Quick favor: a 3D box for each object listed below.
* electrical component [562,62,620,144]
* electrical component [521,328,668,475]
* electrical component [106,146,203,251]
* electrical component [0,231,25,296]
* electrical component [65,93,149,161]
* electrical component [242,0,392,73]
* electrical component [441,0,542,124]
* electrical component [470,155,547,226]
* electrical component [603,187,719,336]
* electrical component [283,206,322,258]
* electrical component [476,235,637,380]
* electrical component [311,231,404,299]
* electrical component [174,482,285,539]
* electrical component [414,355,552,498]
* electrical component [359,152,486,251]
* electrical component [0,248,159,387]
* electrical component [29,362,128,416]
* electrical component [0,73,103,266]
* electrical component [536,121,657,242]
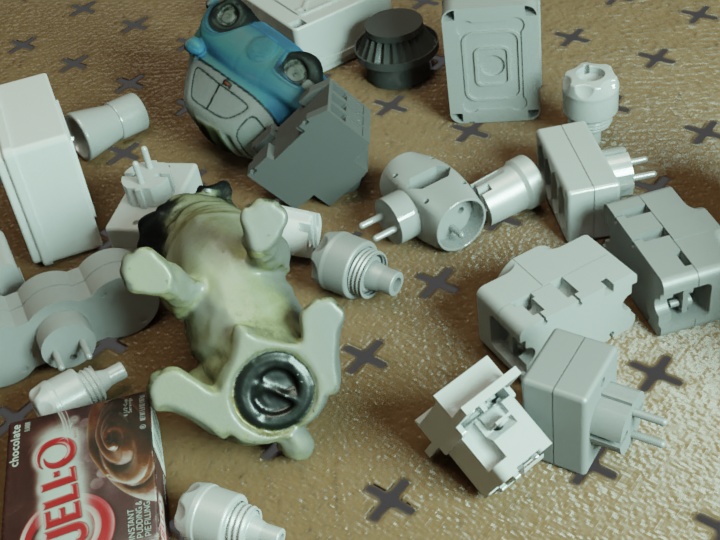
[{"bbox_3d":[0.180,-0.127,0.839,0.043,0.062,0.043,-6,41,5],"label":"electrical component"},{"bbox_3d":[0.137,0.081,0.610,0.077,0.065,0.047,17,47,28],"label":"electrical component"},{"bbox_3d":[-0.158,-0.058,0.818,0.047,0.075,0.083,2,43,14],"label":"electrical component"},{"bbox_3d":[-0.288,0.019,0.776,0.089,0.050,0.055,-23,42,-15],"label":"electrical component"},{"bbox_3d":[-0.218,-0.128,0.937,0.065,0.044,0.044,-30,45,-29],"label":"electrical component"},{"bbox_3d":[-0.040,-0.241,1.017,0.109,0.056,0.109,-29,44,-20],"label":"electrical component"},{"bbox_3d":[0.108,-0.182,0.878,0.078,0.113,0.057,-2,45,9],"label":"electrical component"},{"bbox_3d":[0.108,-0.058,0.793,0.046,0.040,0.040,-27,44,-12],"label":"electrical component"},{"bbox_3d":[0.205,-0.008,0.709,0.056,0.050,0.089,-15,42,-6],"label":"electrical component"},{"bbox_3d":[-0.056,-0.029,0.794,0.046,0.040,0.040,11,45,13],"label":"electrical component"},{"bbox_3d":[0.124,0.022,0.691,0.089,0.050,0.055,-25,44,-17],"label":"electrical component"},{"bbox_3d":[0.000,0.000,0.746,0.062,0.043,0.043,21,50,29],"label":"electrical component"},{"bbox_3d":[-0.072,0.143,0.606,0.061,0.035,0.035,13,46,20],"label":"electrical component"},{"bbox_3d":[0.071,0.091,0.607,0.042,0.081,0.063,-35,75,-24],"label":"electrical component"},{"bbox_3d":[0.038,-0.043,0.788,0.079,0.043,0.077,-27,44,-19],"label":"electrical component"},{"bbox_3d":[-0.203,0.041,0.733,0.138,0.052,0.073,-23,43,-14],"label":"electrical component"},{"bbox_3d":[-0.181,0.079,0.700,0.061,0.035,0.035,-28,44,-23],"label":"electrical component"},{"bbox_3d":[-0.248,-0.079,0.836,0.056,0.108,0.108,-18,42,-13],"label":"electrical component"},{"bbox_3d":[0.177,-0.069,0.785,0.076,0.047,0.083,-11,41,-1],"label":"electrical component"}]
